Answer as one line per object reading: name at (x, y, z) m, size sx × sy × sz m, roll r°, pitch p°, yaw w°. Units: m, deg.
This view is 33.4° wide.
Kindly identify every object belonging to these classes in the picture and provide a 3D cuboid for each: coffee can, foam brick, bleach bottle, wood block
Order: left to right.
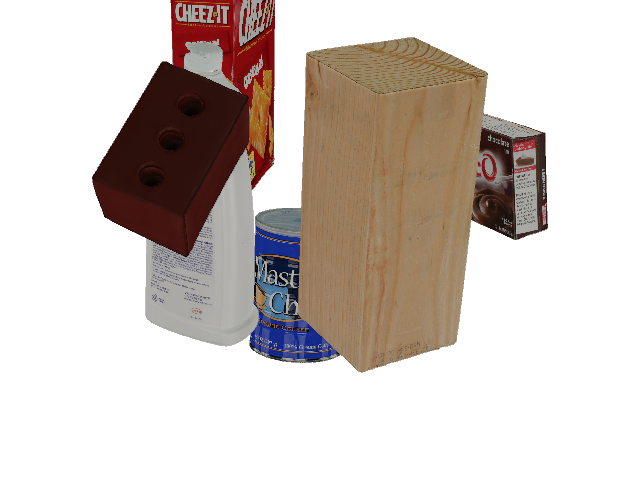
foam brick at (-0.076, -0.042, 0.560) m, size 0.053 × 0.078 × 0.051 m, roll 23°, pitch -21°, yaw 6°
bleach bottle at (-0.097, -0.040, 0.907) m, size 0.103 × 0.251 × 0.068 m, roll 15°, pitch 26°, yaw 19°
coffee can at (-0.021, 0.045, 1.123) m, size 0.103 × 0.140 × 0.103 m, roll 3°, pitch 15°, yaw -1°
wood block at (0.046, -0.026, 0.745) m, size 0.090 × 0.206 × 0.091 m, roll -13°, pitch 32°, yaw -27°

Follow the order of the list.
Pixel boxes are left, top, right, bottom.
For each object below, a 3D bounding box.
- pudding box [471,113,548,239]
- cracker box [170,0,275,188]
pudding box at (0.152, -0.059, 0.933) m, size 0.039 × 0.090 × 0.114 m, roll -15°, pitch 21°, yaw -22°
cracker box at (-0.092, -0.158, 1.082) m, size 0.072 × 0.214 × 0.164 m, roll 6°, pitch 22°, yaw 10°
